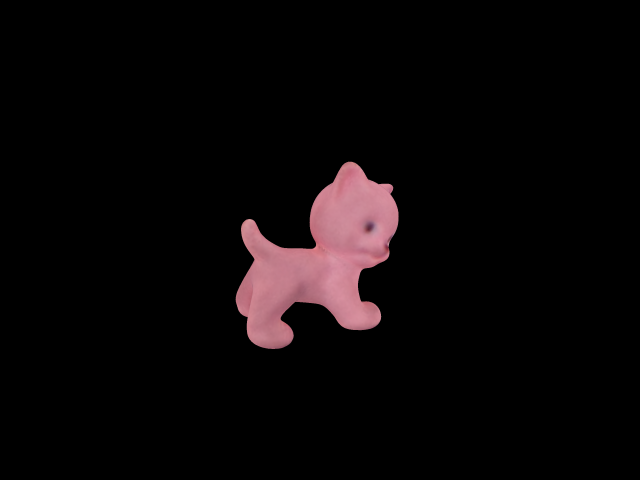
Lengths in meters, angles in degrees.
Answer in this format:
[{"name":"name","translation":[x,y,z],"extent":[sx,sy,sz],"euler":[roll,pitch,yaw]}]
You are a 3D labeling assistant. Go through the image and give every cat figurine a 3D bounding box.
[{"name":"cat figurine","translation":[0.004,0.001,0.400],"extent":[0.128,0.118,0.067],"euler":[-9,24,-22]}]
